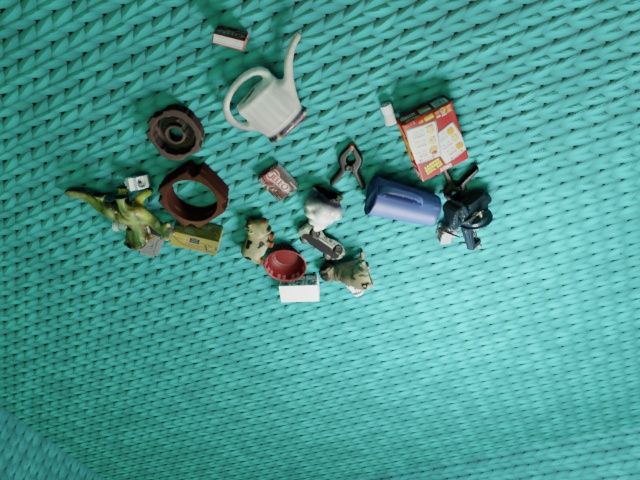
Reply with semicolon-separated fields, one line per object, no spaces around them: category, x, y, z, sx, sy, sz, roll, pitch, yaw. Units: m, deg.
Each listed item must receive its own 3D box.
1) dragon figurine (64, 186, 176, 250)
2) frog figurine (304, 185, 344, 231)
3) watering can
dragon figurine;-0.678;-0.065;1.782;0.410;0.124;0.238;4;119;18
frog figurine;0.005;-0.089;1.761;0.137;0.125;0.156;7;119;-28
watering can;-0.125;-0.423;1.504;0.343;0.106;0.221;-35;121;25
